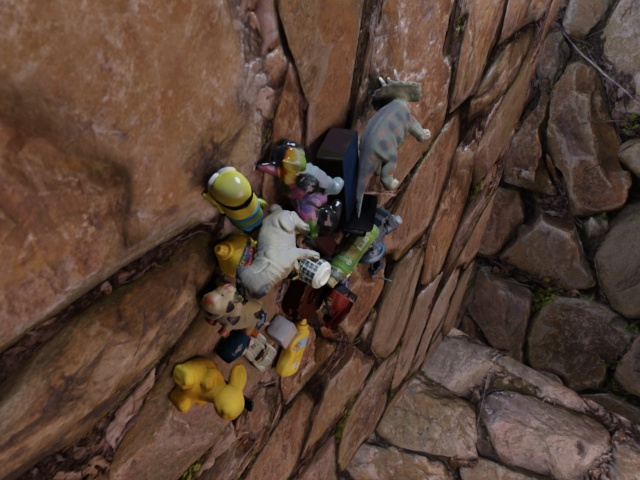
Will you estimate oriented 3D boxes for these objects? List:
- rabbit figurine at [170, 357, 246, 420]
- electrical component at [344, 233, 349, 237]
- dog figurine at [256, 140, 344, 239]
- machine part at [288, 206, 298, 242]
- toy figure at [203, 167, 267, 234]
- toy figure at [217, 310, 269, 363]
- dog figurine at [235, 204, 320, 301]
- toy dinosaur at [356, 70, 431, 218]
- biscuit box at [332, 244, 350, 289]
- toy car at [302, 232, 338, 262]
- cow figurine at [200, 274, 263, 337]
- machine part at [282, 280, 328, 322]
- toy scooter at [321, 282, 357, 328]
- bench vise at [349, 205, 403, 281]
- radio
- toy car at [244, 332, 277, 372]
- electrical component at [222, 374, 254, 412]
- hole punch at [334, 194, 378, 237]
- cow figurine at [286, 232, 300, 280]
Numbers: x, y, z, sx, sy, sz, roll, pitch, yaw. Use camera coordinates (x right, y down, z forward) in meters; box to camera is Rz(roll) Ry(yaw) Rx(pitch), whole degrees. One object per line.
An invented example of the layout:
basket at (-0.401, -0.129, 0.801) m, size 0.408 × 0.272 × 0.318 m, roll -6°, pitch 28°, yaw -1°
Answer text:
rabbit figurine at (-0.239, 0.353, 1.240) m, size 0.162 × 0.173 × 0.121 m, roll -7°, pitch 116°, yaw -55°
electrical component at (0.106, -0.060, 1.627) m, size 0.102 × 0.045 × 0.078 m, roll -54°, pitch 152°, yaw -16°
dog figurine at (-0.047, -0.112, 1.199) m, size 0.219 × 0.109 × 0.191 m, roll 23°, pitch 70°, yaw -54°
machine part at (-0.063, -0.034, 1.355) m, size 0.084 × 0.039 × 0.138 m, roll -41°, pitch 146°, yaw -52°
toy figure at (-0.159, -0.075, 1.078) m, size 0.082 × 0.089 × 0.180 m, roll -61°, pitch 153°, yaw -22°
toy figure at (-0.193, 0.235, 1.342) m, size 0.154 × 0.058 × 0.064 m, roll -48°, pitch 128°, yaw -21°
dog figurine at (-0.117, 0.023, 1.141) m, size 0.190 × 0.172 × 0.121 m, roll -24°, pitch 168°, yaw -45°
toy dinosaur at (0.163, -0.264, 1.370) m, size 0.192 × 0.131 × 0.405 m, roll 52°, pitch 55°, yaw -35°
biscuit box at (0.056, 0.114, 1.681) m, size 0.059 × 0.063 × 0.202 m, roll -38°, pitch 144°, yaw -39°
toy car at (-0.003, -0.004, 1.471) m, size 0.202 × 0.053 × 0.089 m, roll 40°, pitch 63°, yaw -63°
cow figurine at (-0.198, 0.151, 1.226) m, size 0.127 × 0.086 × 0.194 m, roll -59°, pitch 152°, yaw 5°
machine part at (-0.033, 0.152, 1.561) m, size 0.179 × 0.056 × 0.179 m, roll -44°, pitch 149°, yaw -36°
toy scooter at (0.047, 0.202, 1.619) m, size 0.135 × 0.075 × 0.183 m, roll -54°, pitch 155°, yaw -5°
bench vise at (0.177, 0.021, 1.729) m, size 0.224 × 0.129 × 0.240 m, roll -39°, pitch 136°, yaw -31°
radio at (0.050, -0.164, 1.363) m, size 0.229 × 0.073 × 0.131 m, roll 84°, pitch 23°, yaw -50°
toy car at (-0.167, 0.301, 1.454) m, size 0.073 × 0.056 × 0.201 m, roll -54°, pitch 152°, yaw -18°
electrical component at (-0.229, 0.405, 1.369) m, size 0.048 × 0.119 × 0.074 m, roll -25°, pitch 137°, yaw -52°
hole punch at (0.094, -0.073, 1.508) m, size 0.092 × 0.116 × 0.142 m, roll 103°, pitch -1°, yaw -81°
cow figurine at (-0.083, 0.017, 1.296) m, size 0.068 × 0.098 × 0.167 m, roll -30°, pitch 140°, yaw -38°
